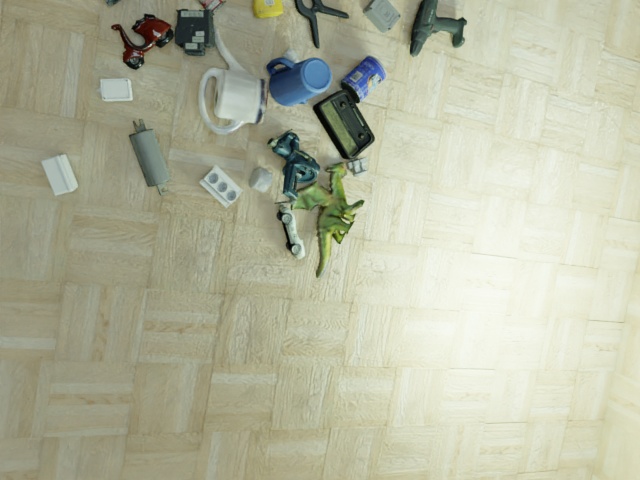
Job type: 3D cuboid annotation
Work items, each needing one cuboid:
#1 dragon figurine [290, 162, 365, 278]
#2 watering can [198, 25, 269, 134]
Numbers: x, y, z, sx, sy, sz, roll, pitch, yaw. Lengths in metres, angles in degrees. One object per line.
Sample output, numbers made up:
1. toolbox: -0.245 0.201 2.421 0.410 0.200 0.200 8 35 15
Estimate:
1. dragon figurine: 0.006 -0.093 1.842 0.242 0.122 0.412 31 83 -5
2. watering can: -0.272 -0.506 1.660 0.224 0.104 0.349 7 85 -23
